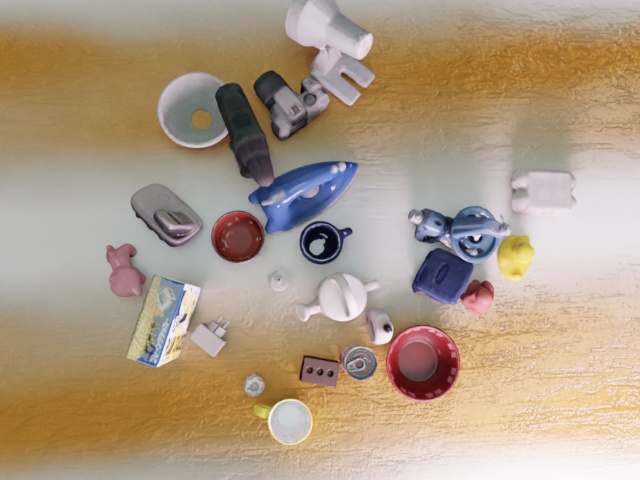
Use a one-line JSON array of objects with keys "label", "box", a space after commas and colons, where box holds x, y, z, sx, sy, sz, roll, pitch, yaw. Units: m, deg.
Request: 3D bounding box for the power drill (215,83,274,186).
[{"label": "power drill", "box": [-0.147, -0.198, 1.182, 0.075, 0.208, 0.230, -23, 86, -7]}]

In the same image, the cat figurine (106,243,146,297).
[{"label": "cat figurine", "box": [-0.406, 0.066, 1.176, 0.067, 0.117, 0.128, -24, 86, -7]}]

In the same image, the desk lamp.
[{"label": "desk lamp", "box": [0.030, -0.418, 1.220, 0.203, 0.213, 0.118, 37, 82, 1]}]

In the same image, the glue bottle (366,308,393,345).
[{"label": "glue bottle", "box": [0.127, 0.179, 1.179, 0.037, 0.173, 0.078, -15, 85, -6]}]

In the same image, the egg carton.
[{"label": "egg carton", "box": [0.504, -0.106, 1.295, 0.150, 0.069, 0.107, 1, 83, -4]}]

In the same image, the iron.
[{"label": "iron", "box": [-0.021, -0.117, 1.217, 0.258, 0.141, 0.118, -29, 86, -7]}]

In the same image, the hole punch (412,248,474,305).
[{"label": "hole punch", "box": [0.264, 0.080, 1.243, 0.101, 0.091, 0.109, 29, 82, -1]}]

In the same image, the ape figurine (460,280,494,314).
[{"label": "ape figurine", "box": [0.348, 0.123, 1.244, 0.078, 0.092, 0.076, -11, 84, -6]}]

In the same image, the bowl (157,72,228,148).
[{"label": "bowl", "box": [-0.264, -0.274, 1.249, 0.167, 0.074, 0.167, 1, 83, -5]}]

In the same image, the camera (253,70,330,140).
[{"label": "camera", "box": [-0.070, -0.316, 1.256, 0.143, 0.100, 0.137, -39, 88, -8]}]

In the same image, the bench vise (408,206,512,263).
[{"label": "bench vise", "box": [0.292, -0.014, 1.191, 0.207, 0.219, 0.121, -1, 83, -4]}]

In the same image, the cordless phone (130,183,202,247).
[{"label": "cordless phone", "box": [-0.322, -0.058, 1.163, 0.147, 0.185, 0.094, 40, 82, 1]}]

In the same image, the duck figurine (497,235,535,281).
[{"label": "duck figurine", "box": [0.441, 0.037, 1.265, 0.077, 0.086, 0.105, 9, 83, -3]}]

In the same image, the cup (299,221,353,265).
[{"label": "cup", "box": [0.011, 0.004, 1.229, 0.118, 0.095, 0.092, -24, 86, -7]}]

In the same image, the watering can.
[{"label": "watering can", "box": [0.038, 0.120, 1.168, 0.173, 0.194, 0.101, -42, 88, -8]}]
